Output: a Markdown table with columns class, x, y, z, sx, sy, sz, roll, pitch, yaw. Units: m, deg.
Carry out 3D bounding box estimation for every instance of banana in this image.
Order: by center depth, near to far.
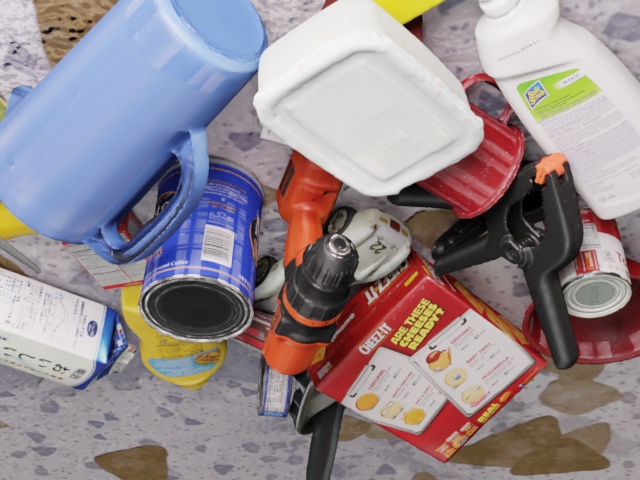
| class | x | y | z | sx | sy | sz | roll | pitch | yaw |
| --- | --- | --- | --- | --- | --- | --- | --- | --- | --- |
| banana | -0.286 | -0.009 | 1.039 | 0.198 | 0.037 | 0.069 | -2 | 99 | 17 |

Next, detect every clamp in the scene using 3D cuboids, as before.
| class | x | y | z | sx | sy | sz | roll | pitch | yaw |
| --- | --- | --- | --- | --- | --- | --- | --- | --- | --- |
| clamp | 0.172 | 0.003 | 0.944 | 0.165 | 0.036 | 0.210 | 33 | 141 | 31 |
| clamp | 0.159 | -0.029 | 1.001 | 0.172 | 0.039 | 0.120 | -9 | 149 | 17 |

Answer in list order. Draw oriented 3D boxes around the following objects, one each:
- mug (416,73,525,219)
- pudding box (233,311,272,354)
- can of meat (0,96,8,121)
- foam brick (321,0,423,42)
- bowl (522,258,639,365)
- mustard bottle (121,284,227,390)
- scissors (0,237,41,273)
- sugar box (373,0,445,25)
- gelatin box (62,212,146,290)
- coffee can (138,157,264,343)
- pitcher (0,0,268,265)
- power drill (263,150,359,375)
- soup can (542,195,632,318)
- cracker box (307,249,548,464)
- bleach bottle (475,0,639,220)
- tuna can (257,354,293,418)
| class | x | y | z | sx | sy | sz | roll | pitch | yaw |
| --- | --- | --- | --- | --- | --- | --- | --- | --- | --- |
| mug | 0.118 | -0.087 | 0.900 | 0.081 | 0.093 | 0.117 | 29 | 104 | -23 |
| pudding box | -0.063 | 0.096 | 1.115 | 0.090 | 0.039 | 0.113 | 21 | 172 | 27 |
| can of meat | -0.322 | -0.105 | 0.910 | 0.084 | 0.057 | 0.102 | -6 | 142 | 33 |
| foam brick | 0.035 | -0.154 | 0.839 | 0.078 | 0.051 | 0.053 | 14 | 141 | -14 |
| bowl | 0.286 | 0.063 | 1.093 | 0.162 | 0.055 | 0.162 | 2 | 142 | 1 |
| mustard bottle | -0.153 | 0.110 | 1.178 | 0.096 | 0.058 | 0.191 | -11 | 141 | -2 |
| scissors | -0.340 | -0.044 | 0.996 | 0.201 | 0.016 | 0.096 | 28 | 129 | -8 |
| sugar box | 0.092 | -0.225 | 0.751 | 0.176 | 0.048 | 0.093 | -24 | 134 | 31 |
| gelatin box | -0.206 | 0.011 | 1.081 | 0.073 | 0.030 | 0.089 | -11 | 140 | 18 |
| coffee can | -0.107 | 0.009 | 0.982 | 0.103 | 0.140 | 0.103 | 2 | 141 | 1 |
| pitcher | -0.147 | -0.101 | 0.851 | 0.149 | 0.145 | 0.243 | 31 | 131 | -27 |
| power drill | -0.006 | 0.001 | 0.929 | 0.057 | 0.187 | 0.185 | 13 | 142 | -11 |
| soup can | 0.247 | 0.013 | 0.993 | 0.068 | 0.102 | 0.068 | 0 | 140 | 0 |
| cracker box | 0.111 | 0.124 | 1.125 | 0.213 | 0.072 | 0.164 | 35 | 105 | -34 |
| bleach bottle | 0.208 | -0.122 | 0.862 | 0.103 | 0.068 | 0.250 | -29 | 129 | 23 |
| tuna can | -0.051 | 0.158 | 1.211 | 0.033 | 0.086 | 0.086 | 5 | 142 | -6 |
